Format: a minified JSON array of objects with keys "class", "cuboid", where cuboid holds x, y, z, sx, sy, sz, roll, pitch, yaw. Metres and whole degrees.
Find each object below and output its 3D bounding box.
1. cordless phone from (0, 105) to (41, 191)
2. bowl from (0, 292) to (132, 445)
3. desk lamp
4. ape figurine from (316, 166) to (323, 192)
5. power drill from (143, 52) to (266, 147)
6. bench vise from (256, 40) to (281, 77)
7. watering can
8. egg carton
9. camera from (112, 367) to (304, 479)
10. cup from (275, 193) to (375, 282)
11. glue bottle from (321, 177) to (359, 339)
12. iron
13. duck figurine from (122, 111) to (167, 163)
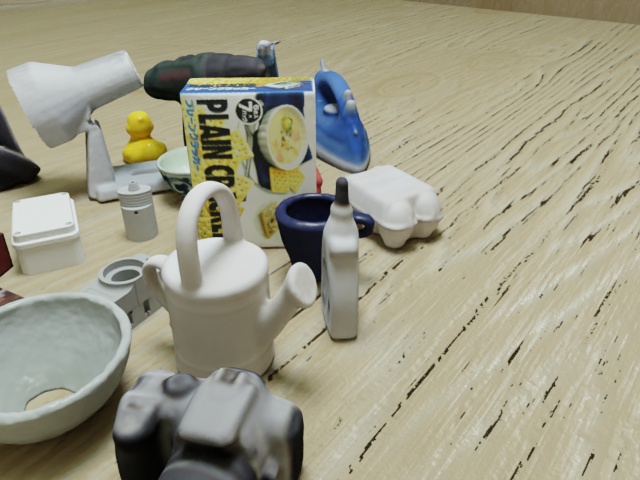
[{"class":"cordless phone","cuboid":[-0.539,-0.183,0.920,0.147,0.185,0.094,18,35,28]},{"class":"bowl","cuboid":[-0.249,0.123,0.513,0.167,0.075,0.167,0,31,0]},{"class":"desk lamp","cuboid":[-0.342,-0.175,0.877,0.204,0.214,0.117,-13,33,-20]},{"class":"ape figurine","cuboid":[-0.032,-0.102,0.872,0.077,0.092,0.076,14,34,23]},{"class":"power drill","cuboid":[-0.179,-0.201,0.925,0.228,0.208,0.076,15,34,24]},{"class":"bench vise","cuboid":[-0.099,-0.238,0.976,0.122,0.220,0.206,-11,33,-18]},{"class":"watering can","cuboid":[-0.089,0.037,0.539,0.173,0.194,0.101,-1,31,-1]},{"class":"egg carton","cuboid":[0.096,-0.051,0.807,0.107,0.069,0.149,-20,36,-29]},{"class":"camera","cuboid":[-0.094,0.164,0.417,0.143,0.101,0.137,7,32,12]},{"class":"cup","cuboid":[0.006,0.002,0.694,0.117,0.095,0.092,5,31,9]},{"class":"glue bottle","cuboid":[0.022,0.015,0.596,0.037,0.173,0.078,-4,31,-6]},{"class":"iron","cuboid":[0.035,-0.233,1.043,0.119,0.141,0.257,-9,32,-14]},{"class":"duck figurine","cuboid":[-0.316,-0.184,1.018,0.078,0.086,0.104,-17,34,-25]}]
